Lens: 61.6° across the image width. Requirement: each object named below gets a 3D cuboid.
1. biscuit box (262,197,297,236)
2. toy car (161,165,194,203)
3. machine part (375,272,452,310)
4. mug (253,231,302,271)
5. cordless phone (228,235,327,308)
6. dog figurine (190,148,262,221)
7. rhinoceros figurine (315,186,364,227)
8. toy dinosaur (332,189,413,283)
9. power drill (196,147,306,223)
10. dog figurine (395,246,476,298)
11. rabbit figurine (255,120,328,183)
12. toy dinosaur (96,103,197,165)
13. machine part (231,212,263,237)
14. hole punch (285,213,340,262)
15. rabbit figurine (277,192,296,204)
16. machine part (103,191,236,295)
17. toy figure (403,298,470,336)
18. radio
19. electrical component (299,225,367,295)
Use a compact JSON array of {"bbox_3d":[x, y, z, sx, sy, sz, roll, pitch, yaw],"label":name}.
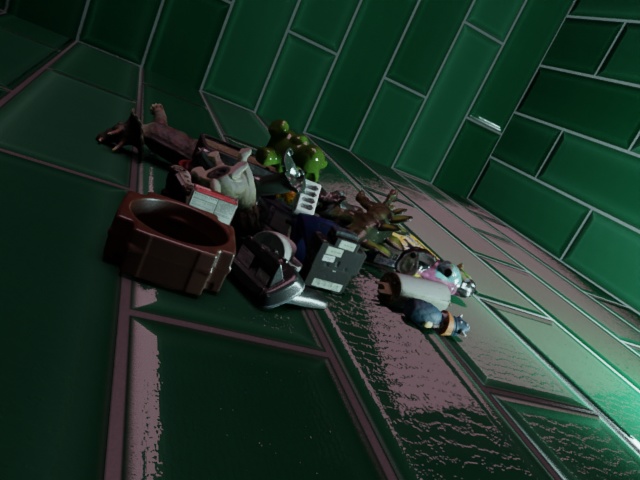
[{"bbox_3d":[-0.122,-0.073,1.378,0.203,0.059,0.063,33,19,23],"label":"biscuit box"},{"bbox_3d":[-0.303,-0.103,1.186,0.056,0.073,0.202,9,23,-33],"label":"toy car"},{"bbox_3d":[0.219,0.121,1.240,0.243,0.079,0.079,12,21,-35],"label":"machine part"},{"bbox_3d":[-0.080,0.026,1.105,0.110,0.080,0.107,30,11,13],"label":"mug"},{"bbox_3d":[-0.071,0.072,1.010,0.147,0.088,0.184,38,10,39],"label":"cordless phone"},{"bbox_3d":[-0.187,-0.080,1.157,0.121,0.190,0.172,2,34,21],"label":"dog figurine"},{"bbox_3d":[0.052,-0.091,1.596,0.190,0.112,0.073,24,16,-33],"label":"rhinoceros figurine"},{"bbox_3d":[0.125,-0.026,1.393,0.199,0.104,0.471,13,36,26],"label":"toy dinosaur"},{"bbox_3d":[-0.151,-0.144,1.245,0.086,0.207,0.231,-84,150,-49],"label":"power drill"},{"bbox_3d":[0.315,0.092,1.432,0.192,0.108,0.219,30,13,26],"label":"dog figurine"},{"bbox_3d":[-0.052,-0.198,1.323,0.170,0.121,0.159,26,-9,44],"label":"rabbit figurine"},{"bbox_3d":[-0.380,-0.242,1.448,0.405,0.131,0.192,24,28,-19],"label":"toy dinosaur"},{"bbox_3d":[-0.155,-0.026,1.131,0.084,0.039,0.139,13,-13,-11],"label":"machine part"},{"bbox_3d":[-0.002,-0.004,1.195,0.142,0.092,0.116,14,62,-24],"label":"hole punch"},{"bbox_3d":[-0.149,-0.162,1.533,0.162,0.121,0.173,23,35,3],"label":"rabbit figurine"},{"bbox_3d":[-0.251,0.003,0.916,0.201,0.087,0.202,20,16,-18],"label":"machine part"},{"bbox_3d":[0.256,0.172,1.175,0.154,0.064,0.058,25,-21,-17],"label":"toy figure"},{"bbox_3d":[-0.206,-0.187,1.371,0.229,0.073,0.131,18,19,-20],"label":"radio"},{"bbox_3d":[0.027,0.039,1.118,0.115,0.134,0.058,18,18,-29],"label":"electrical component"}]
